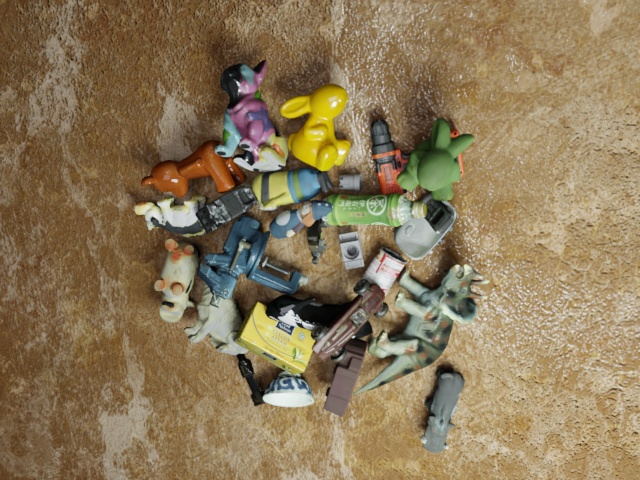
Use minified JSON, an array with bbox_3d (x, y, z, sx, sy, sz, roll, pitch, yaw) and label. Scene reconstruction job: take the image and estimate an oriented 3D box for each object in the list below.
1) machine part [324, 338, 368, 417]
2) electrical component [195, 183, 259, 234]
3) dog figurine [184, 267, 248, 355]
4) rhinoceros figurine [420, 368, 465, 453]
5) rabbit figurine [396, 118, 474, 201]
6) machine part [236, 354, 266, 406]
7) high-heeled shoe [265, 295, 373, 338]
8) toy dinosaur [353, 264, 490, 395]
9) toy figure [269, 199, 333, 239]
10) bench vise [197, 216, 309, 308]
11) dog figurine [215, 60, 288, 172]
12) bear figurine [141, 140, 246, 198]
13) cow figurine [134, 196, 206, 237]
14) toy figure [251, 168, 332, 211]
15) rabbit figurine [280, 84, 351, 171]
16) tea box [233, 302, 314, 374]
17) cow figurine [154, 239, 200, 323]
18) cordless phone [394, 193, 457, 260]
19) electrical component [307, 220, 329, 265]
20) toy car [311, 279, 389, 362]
[{"bbox_3d":[0.058,0.306,1.222,0.056,0.179,0.179,19,102,5],"label":"machine part"},{"bbox_3d":[-0.212,-0.068,1.207,0.115,0.134,0.058,-30,95,-25],"label":"electrical component"},{"bbox_3d":[-0.217,0.161,1.278,0.172,0.121,0.190,27,85,-32],"label":"dog figurine"},{"bbox_3d":[0.285,0.392,1.235,0.073,0.112,0.190,16,94,2],"label":"rhinoceros figurine"},{"bbox_3d":[0.236,-0.147,1.054,0.121,0.170,0.159,29,107,1],"label":"rabbit figurine"},{"bbox_3d":[-0.169,0.338,1.312,0.039,0.084,0.138,-25,107,-17],"label":"machine part"},{"bbox_3d":[-0.001,0.187,1.232,0.145,0.086,0.248,-25,136,36],"label":"high-heeled shoe"},{"bbox_3d":[0.231,0.208,1.212,0.192,0.131,0.404,23,109,3],"label":"toy dinosaur"},{"bbox_3d":[-0.042,-0.049,1.181,0.154,0.058,0.064,-26,78,30],"label":"toy figure"},{"bbox_3d":[-0.145,0.069,1.209,0.240,0.129,0.223,24,58,-11],"label":"bench vise"},{"bbox_3d":[-0.144,-0.278,1.178,0.109,0.191,0.219,-7,71,40],"label":"dog figurine"},{"bbox_3d":[-0.290,-0.140,1.216,0.196,0.120,0.131,-27,99,13],"label":"bear figurine"},{"bbox_3d":[-0.352,-0.053,1.268,0.167,0.068,0.098,-2,106,9],"label":"cow figurine"},{"bbox_3d":[-0.068,-0.120,1.208,0.180,0.082,0.089,-15,80,17],"label":"toy figure"},{"bbox_3d":[0.002,-0.257,1.155,0.162,0.122,0.173,36,125,23],"label":"rabbit figurine"},{"bbox_3d":[-0.101,0.228,1.242,0.169,0.068,0.098,29,61,-11],"label":"tea box"},{"bbox_3d":[-0.338,0.099,1.275,0.086,0.127,0.194,12,87,5],"label":"cow figurine"},{"bbox_3d":[0.230,-0.016,1.132,0.089,0.184,0.146,38,103,-5],"label":"cordless phone"},{"bbox_3d":[-0.002,-0.004,1.214,0.045,0.102,0.078,-6,125,12],"label":"electrical component"},{"bbox_3d":[0.066,0.174,1.149,0.202,0.053,0.089,-44,114,-17],"label":"toy car"}]
